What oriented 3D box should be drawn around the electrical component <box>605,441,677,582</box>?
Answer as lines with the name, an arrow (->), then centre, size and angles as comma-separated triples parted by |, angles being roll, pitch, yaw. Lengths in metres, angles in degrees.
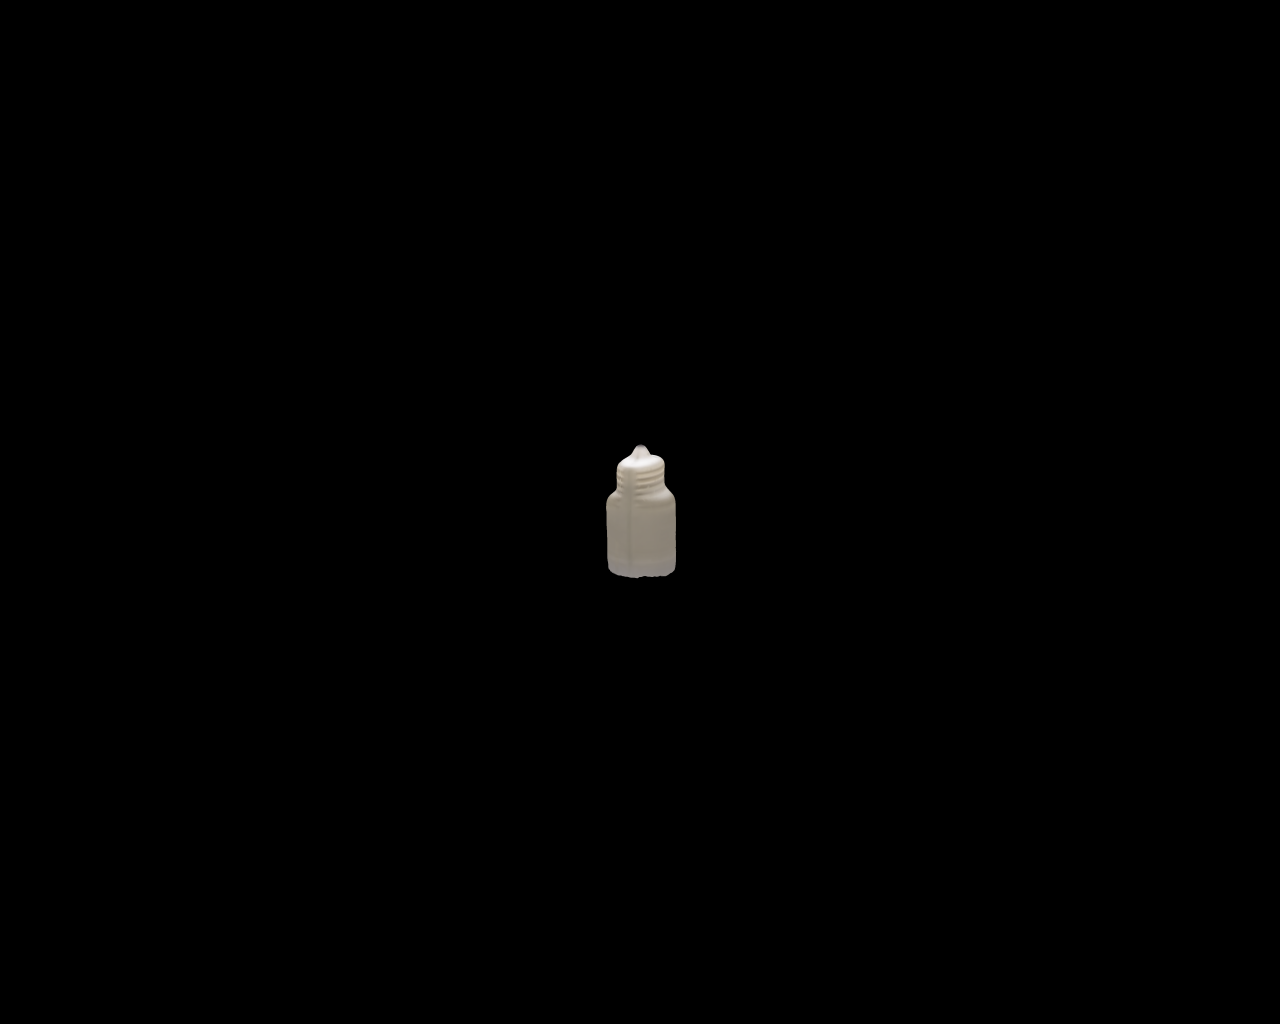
electrical component -> 0.001, -0.003, 0.650 | 0.043, 0.080, 0.043 | 0, 15, 0
